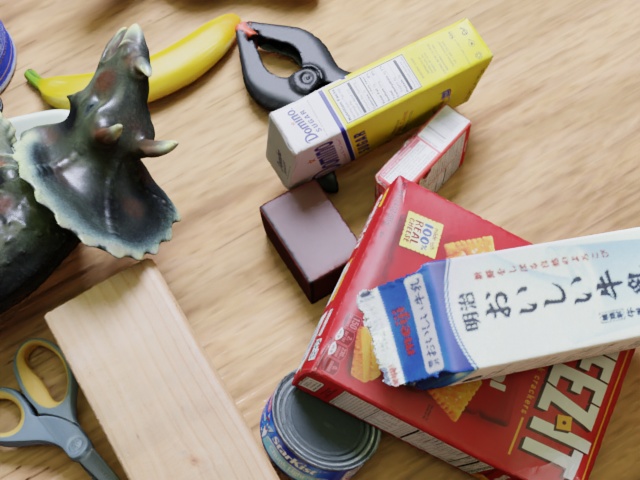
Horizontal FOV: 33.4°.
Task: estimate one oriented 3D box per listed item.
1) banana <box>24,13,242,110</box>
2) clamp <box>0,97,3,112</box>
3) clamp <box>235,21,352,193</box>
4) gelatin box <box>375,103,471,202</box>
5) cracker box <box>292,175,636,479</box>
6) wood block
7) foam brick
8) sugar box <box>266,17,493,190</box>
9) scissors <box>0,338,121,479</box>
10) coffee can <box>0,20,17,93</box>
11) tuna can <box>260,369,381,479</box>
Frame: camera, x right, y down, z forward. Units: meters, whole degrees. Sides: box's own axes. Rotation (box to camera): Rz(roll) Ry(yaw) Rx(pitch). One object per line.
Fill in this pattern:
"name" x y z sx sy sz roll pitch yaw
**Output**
"banana" -0.158 -0.148 0.925 0.197 0.037 0.069 -15 68 -3
"clamp" -0.389 -0.117 0.865 0.210 0.164 0.036 -2 80 28
"clamp" 0.001 -0.133 0.912 0.120 0.039 0.171 -35 77 -18
"gelatin box" 0.080 -0.057 0.857 0.030 0.073 0.089 40 75 16
"cracker box" 0.111 0.076 0.776 0.213 0.072 0.164 27 71 -3
"wood block" -0.108 0.129 0.780 0.090 0.091 0.206 -30 69 -10
"foam brick" -0.006 0.001 0.849 0.051 0.053 0.078 -30 71 -10
"sugar box" 0.044 -0.104 0.838 0.176 0.093 0.048 -30 79 -11
"scissors" -0.197 0.159 0.790 0.096 0.016 0.202 -32 56 -2
"coffee can" -0.325 -0.184 0.892 0.103 0.140 0.103 -1 68 2
"tuna can" 0.000 0.137 0.783 0.086 0.034 0.086 14 48 -16
